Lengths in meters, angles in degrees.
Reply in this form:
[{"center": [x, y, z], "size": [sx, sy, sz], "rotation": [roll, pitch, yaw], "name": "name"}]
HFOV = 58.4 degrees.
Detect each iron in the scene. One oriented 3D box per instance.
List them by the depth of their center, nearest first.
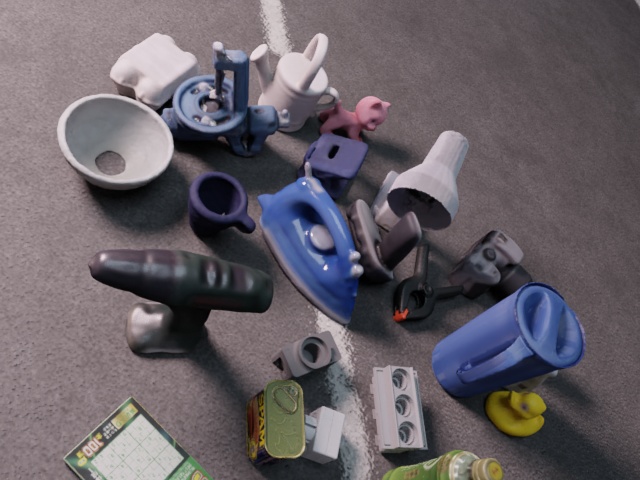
[{"center": [0.009, 0.003, 0.938], "size": [0.119, 0.141, 0.258], "rotation": [-23, 75, -37], "name": "iron"}]

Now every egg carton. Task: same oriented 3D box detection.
[{"center": [-0.284, -0.292, 0.996], "size": [0.107, 0.069, 0.150], "rotation": [37, 51, -5], "name": "egg carton"}]

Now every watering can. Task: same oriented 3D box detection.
[{"center": [-0.043, -0.297, 1.054], "size": [0.173, 0.193, 0.101], "rotation": [0, 62, -29], "name": "watering can"}]

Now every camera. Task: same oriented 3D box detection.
[{"center": [0.351, 0.061, 1.120], "size": [0.137, 0.100, 0.143], "rotation": [46, 51, 2], "name": "camera"}]

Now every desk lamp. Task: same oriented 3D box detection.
[{"center": [0.181, -0.092, 1.044], "size": [0.118, 0.213, 0.203], "rotation": [33, 51, -8], "name": "desk lamp"}]

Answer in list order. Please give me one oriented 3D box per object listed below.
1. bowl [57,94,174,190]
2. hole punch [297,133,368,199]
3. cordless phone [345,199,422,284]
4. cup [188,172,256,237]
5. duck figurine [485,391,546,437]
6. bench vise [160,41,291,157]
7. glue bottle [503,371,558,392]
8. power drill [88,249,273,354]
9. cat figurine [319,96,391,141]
[{"center": [-0.316, -0.138, 0.884], "size": [0.168, 0.074, 0.167], "rotation": [14, 57, -22], "name": "bowl"}, {"center": [0.024, -0.148, 1.069], "size": [0.101, 0.091, 0.109], "rotation": [33, 52, -8], "name": "hole punch"}, {"center": [0.110, -0.018, 0.979], "size": [0.094, 0.184, 0.147], "rotation": [-5, 65, -31], "name": "cordless phone"}, {"center": [-0.158, -0.038, 0.899], "size": [0.118, 0.094, 0.092], "rotation": [40, 51, -3], "name": "cup"}, {"center": [0.353, 0.294, 0.992], "size": [0.105, 0.086, 0.077], "rotation": [30, 52, -10], "name": "duck figurine"}, {"center": [-0.142, -0.240, 0.947], "size": [0.208, 0.219, 0.121], "rotation": [-14, 70, -34], "name": "bench vise"}, {"center": [0.374, 0.218, 0.993], "size": [0.078, 0.173, 0.037], "rotation": [36, 51, -5], "name": "glue bottle"}, {"center": [-0.187, 0.079, 0.741], "size": [0.230, 0.208, 0.075], "rotation": [5, 60, -27], "name": "power drill"}, {"center": [0.076, -0.251, 1.142], "size": [0.128, 0.117, 0.067], "rotation": [7, 59, -25], "name": "cat figurine"}]
